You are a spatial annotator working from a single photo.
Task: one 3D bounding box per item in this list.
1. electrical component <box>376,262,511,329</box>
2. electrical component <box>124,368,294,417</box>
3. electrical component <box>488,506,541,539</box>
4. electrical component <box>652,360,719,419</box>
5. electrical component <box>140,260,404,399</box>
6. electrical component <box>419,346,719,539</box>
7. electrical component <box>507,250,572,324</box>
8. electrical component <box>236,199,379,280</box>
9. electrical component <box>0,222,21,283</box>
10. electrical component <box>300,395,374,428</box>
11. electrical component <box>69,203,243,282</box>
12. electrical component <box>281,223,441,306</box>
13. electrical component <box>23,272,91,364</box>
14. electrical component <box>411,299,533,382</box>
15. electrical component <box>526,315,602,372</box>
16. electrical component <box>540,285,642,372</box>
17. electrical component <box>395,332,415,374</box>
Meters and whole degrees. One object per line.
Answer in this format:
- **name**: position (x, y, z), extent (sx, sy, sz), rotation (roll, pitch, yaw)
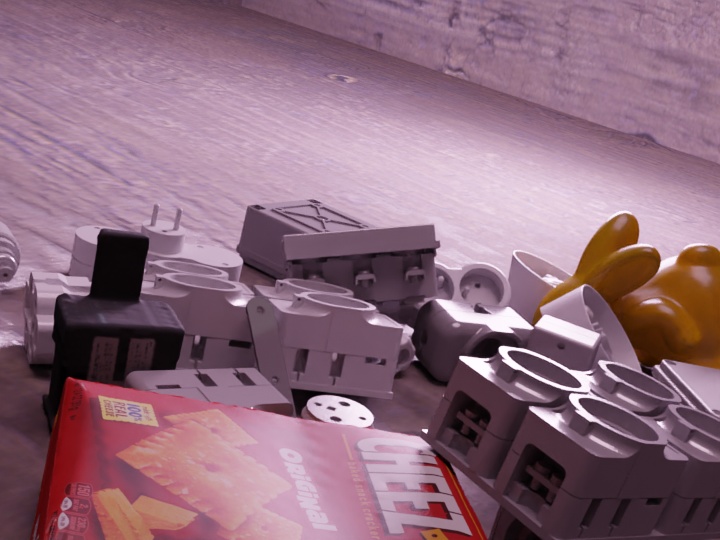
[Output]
- **electrical component**: position (0.057, 0.030, 0.948), extent (0.138, 0.052, 0.073), rotation (2, -24, -6)
- **electrical component**: position (-0.091, 0.093, 0.638), extent (0.089, 0.050, 0.056), rotation (2, 21, -35)
- **electrical component**: position (0.115, 0.159, 0.598), extent (0.056, 0.050, 0.089), rotation (6, 19, -29)
- **electrical component**: position (0.292, 0.123, 0.843), extent (0.109, 0.056, 0.108), rotation (11, 18, -11)
- **electrical component**: position (-0.074, 0.039, 0.771), extent (0.186, 0.060, 0.105), rotation (9, 7, -18)
- **electrical component**: position (0.142, 0.100, 0.615), extent (0.186, 0.060, 0.105), rotation (11, 17, -43)
- **electrical component**: position (0.189, 0.026, 1.052), extent (0.099, 0.064, 0.099), rotation (13, 17, -4)
- **electrical component**: position (-0.043, -0.024, 1.034), extent (0.109, 0.056, 0.109), rotation (25, 20, 30)
- **electrical component**: position (-0.281, -0.011, 0.826), extent (0.040, 0.040, 0.078), rotation (3, 20, -32)
- **electrical component**: position (-0.018, 0.108, 0.641), extent (0.045, 0.055, 0.045), rotation (13, 17, -4)
- **electrical component**: position (-0.165, -0.019, 0.889), extent (0.138, 0.073, 0.052), rotation (10, 18, -13)
- **electrical component**: position (0.000, 0.000, 0.876), extent (0.121, 0.063, 0.079), rotation (-5, -3, -7)
- **electrical component**: position (-0.195, 0.033, 0.732), extent (0.057, 0.058, 0.078), rotation (3, 20, -24)
- **electrical component**: position (0.097, 0.063, 0.881), extent (0.095, 0.053, 0.059), rotation (7, 19, -23)
- **electrical component**: position (0.137, 0.086, 0.788), extent (0.047, 0.083, 0.076), rotation (20, 18, 17)
- **electrical component**: position (0.188, 0.063, 0.873), extent (0.064, 0.099, 0.099), rotation (-23, 14, 10)
- **electrical component**: position (0.014, 0.058, 0.861), extent (0.035, 0.035, 0.061), rotation (-2, 21, -42)
